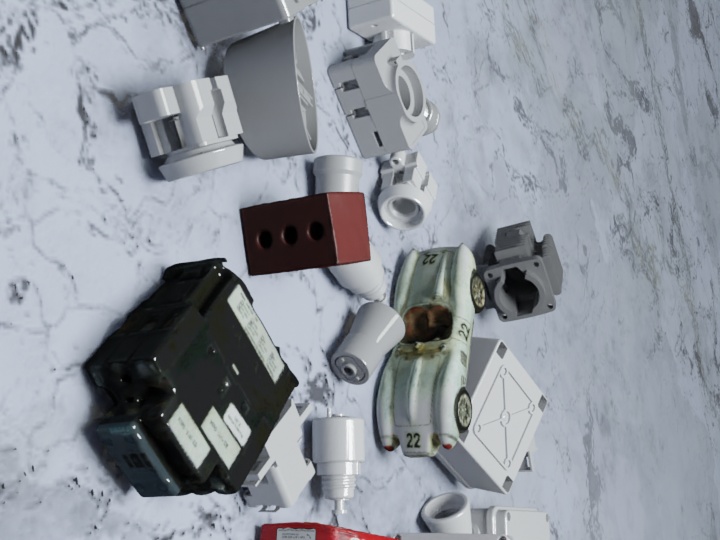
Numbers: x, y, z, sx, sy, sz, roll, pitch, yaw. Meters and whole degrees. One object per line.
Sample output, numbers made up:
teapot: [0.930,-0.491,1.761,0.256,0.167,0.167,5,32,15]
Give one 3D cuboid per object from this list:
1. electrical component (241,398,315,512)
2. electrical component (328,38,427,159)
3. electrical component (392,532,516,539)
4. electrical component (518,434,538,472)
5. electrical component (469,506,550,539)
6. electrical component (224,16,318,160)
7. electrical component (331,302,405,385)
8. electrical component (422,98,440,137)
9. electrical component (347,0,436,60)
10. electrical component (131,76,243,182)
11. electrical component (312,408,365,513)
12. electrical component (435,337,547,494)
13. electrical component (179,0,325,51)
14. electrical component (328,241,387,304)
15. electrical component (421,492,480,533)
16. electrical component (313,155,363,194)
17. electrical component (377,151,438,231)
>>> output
electrical component: [-0.063,0.128,0.743,0.081,0.042,0.063,-50,126,-51]
electrical component: [0.020,-0.151,0.943,0.089,0.056,0.050,66,34,-24]
electrical component: [0.078,0.259,0.878,0.057,0.113,0.078,53,41,-43]
electrical component: [0.145,0.167,1.085,0.064,0.042,0.081,-10,91,-58]
electrical component: [0.136,0.267,1.029,0.113,0.057,0.078,21,64,-56]
electrical component: [-0.057,-0.131,0.791,0.099,0.064,0.099,-12,90,-72]
electrical component: [0.004,0.062,0.876,0.065,0.044,0.044,-53,128,-45]
electrical component: [0.052,-0.148,1.009,0.061,0.035,0.035,20,65,-68]
electrical component: [0.030,-0.213,0.984,0.083,0.047,0.075,13,72,-58]
electrical component: [-0.110,-0.092,0.707,0.078,0.058,0.057,-27,103,-59]
electrical component: [-0.016,0.145,0.819,0.040,0.040,0.078,18,68,-57]
electrical component: [0.113,0.133,0.995,0.108,0.056,0.108,50,57,-36]
electrical component: [-0.074,-0.203,0.756,0.061,0.096,0.061,-49,123,-53]
electrical component: [0.000,0.000,0.884,0.078,0.040,0.040,54,40,-38]
electrical component: [0.084,0.233,0.961,0.045,0.045,0.055,-46,122,-54]
electrical component: [-0.019,-0.067,0.872,0.040,0.040,0.046,15,76,-58]
electrical component: [0.042,-0.069,0.969,0.066,0.048,0.055,57,30,-35]
